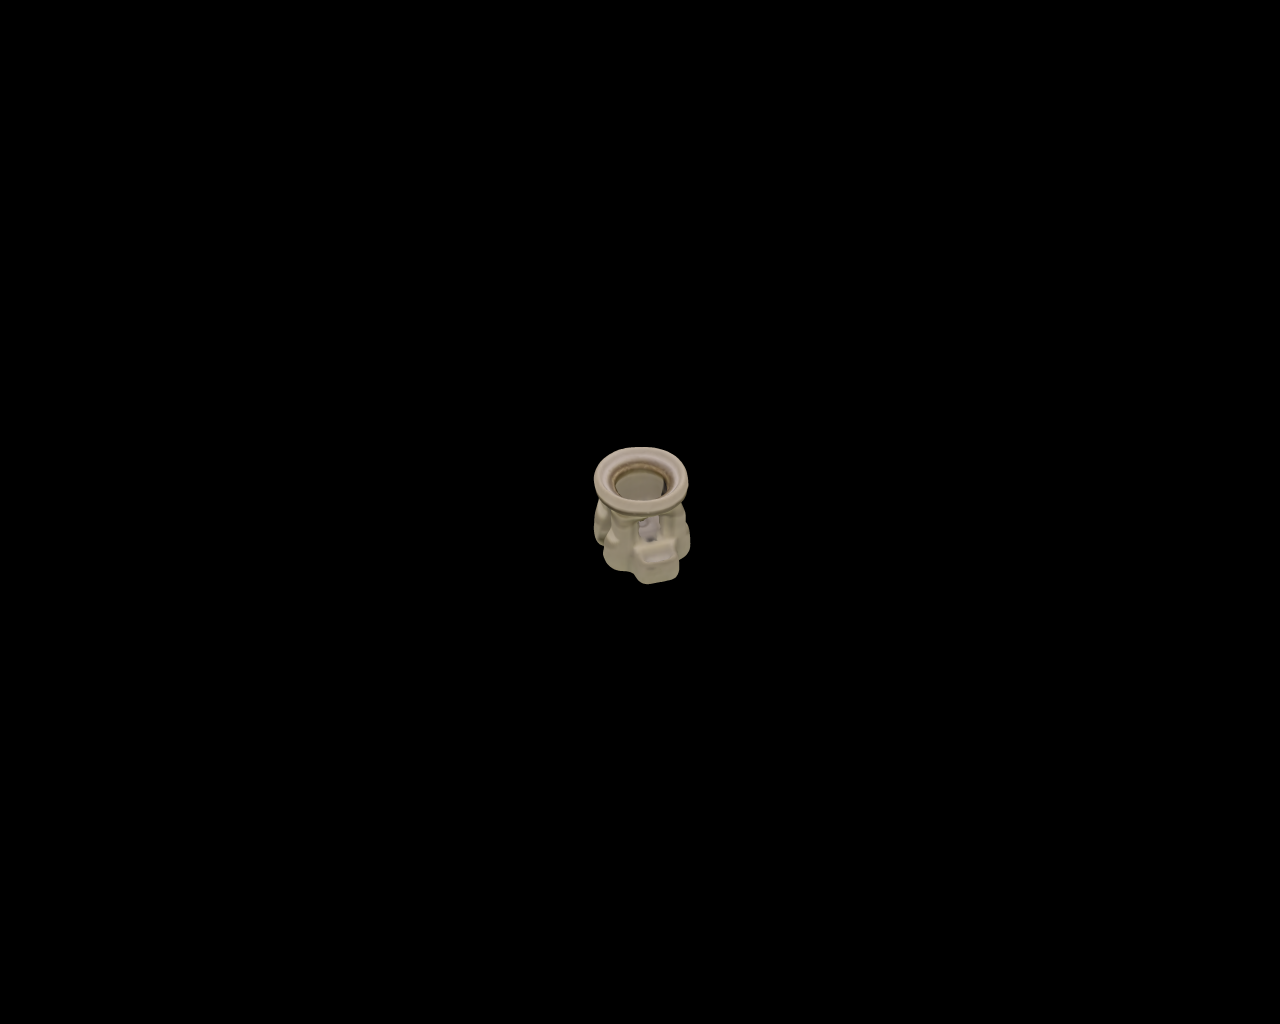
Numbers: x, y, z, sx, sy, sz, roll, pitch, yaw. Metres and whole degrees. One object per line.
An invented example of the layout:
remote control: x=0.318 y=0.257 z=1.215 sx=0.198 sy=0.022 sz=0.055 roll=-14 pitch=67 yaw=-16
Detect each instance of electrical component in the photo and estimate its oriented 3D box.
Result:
electrical component: x=0.001 y=-0.003 z=0.650 sx=0.058 sy=0.056 sz=0.078 roll=-11 pitch=43 yaw=-12
